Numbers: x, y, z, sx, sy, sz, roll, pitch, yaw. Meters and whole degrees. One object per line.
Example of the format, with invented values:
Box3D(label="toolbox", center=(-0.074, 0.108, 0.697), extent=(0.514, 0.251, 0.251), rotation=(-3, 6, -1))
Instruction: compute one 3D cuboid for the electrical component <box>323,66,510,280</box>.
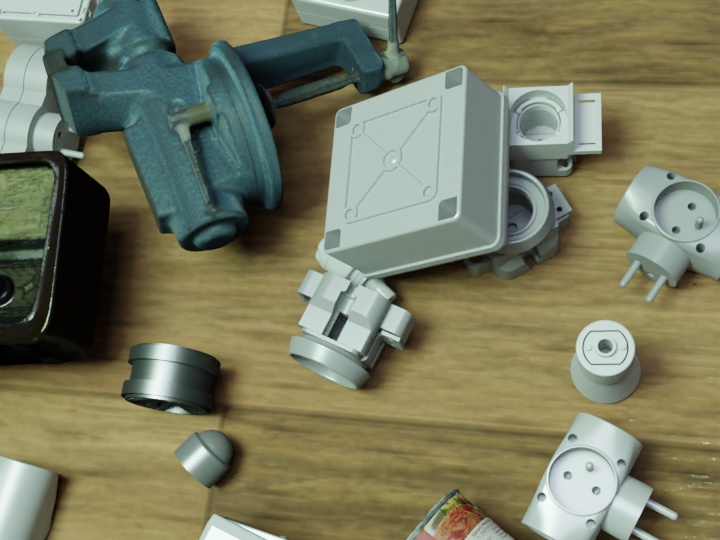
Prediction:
Box3D(label="electrical component", center=(0.036, -0.059, 0.684), extent=(0.109, 0.056, 0.108), rotation=(-14, 62, 37))

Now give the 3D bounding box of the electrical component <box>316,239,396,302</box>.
Box3D(label="electrical component", center=(0.000, 0.000, 0.732), extent=(0.035, 0.035, 0.061), rotation=(-43, 72, -4))

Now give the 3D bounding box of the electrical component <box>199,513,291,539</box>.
Box3D(label="electrical component", center=(-0.065, 0.188, 0.669), extent=(0.096, 0.061, 0.061), rotation=(22, 78, 18))

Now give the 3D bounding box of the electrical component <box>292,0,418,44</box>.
Box3D(label="electrical component", center=(-0.006, -0.210, 0.779), extent=(0.083, 0.075, 0.047), rotation=(16, 76, 16))

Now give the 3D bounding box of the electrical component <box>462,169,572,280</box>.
Box3D(label="electrical component", center=(0.100, -0.032, 0.709), extent=(0.078, 0.057, 0.058), rotation=(-29, 69, 1))

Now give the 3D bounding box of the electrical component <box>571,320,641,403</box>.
Box3D(label="electrical component", center=(0.152, 0.055, 0.665), extent=(0.044, 0.065, 0.044), rotation=(-4, 71, 12))

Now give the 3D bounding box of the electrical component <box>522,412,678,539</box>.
Box3D(label="electrical component", center=(0.150, 0.138, 0.649), extent=(0.079, 0.044, 0.077), rotation=(27, 80, 19))

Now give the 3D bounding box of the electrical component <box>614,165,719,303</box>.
Box3D(label="electrical component", center=(0.198, -0.016, 0.690), extent=(0.077, 0.044, 0.079), rotation=(33, 82, 19))

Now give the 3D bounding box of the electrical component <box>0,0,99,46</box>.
Box3D(label="electrical component", center=(-0.238, -0.206, 0.835), extent=(0.096, 0.061, 0.061), rotation=(6, 74, 14))

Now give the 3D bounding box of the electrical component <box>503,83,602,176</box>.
Box3D(label="electrical component", center=(0.120, -0.091, 0.720), extent=(0.081, 0.063, 0.042), rotation=(0, 71, 12))

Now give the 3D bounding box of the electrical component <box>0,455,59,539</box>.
Box3D(label="electrical component", center=(-0.253, 0.163, 0.726), extent=(0.079, 0.044, 0.077), rotation=(13, 75, 15))

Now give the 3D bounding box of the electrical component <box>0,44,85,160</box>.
Box3D(label="electrical component", center=(-0.235, -0.100, 0.804), extent=(0.074, 0.052, 0.138), rotation=(12, 76, 15))

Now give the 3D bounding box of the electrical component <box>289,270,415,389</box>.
Box3D(label="electrical component", center=(-0.011, 0.042, 0.708), extent=(0.078, 0.058, 0.057), rotation=(23, 76, 17))
